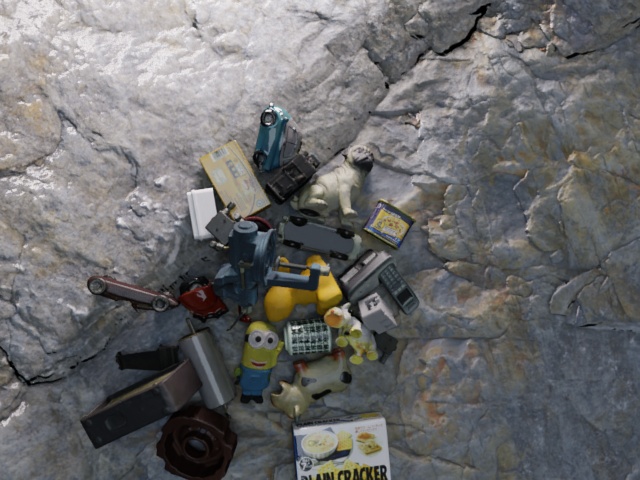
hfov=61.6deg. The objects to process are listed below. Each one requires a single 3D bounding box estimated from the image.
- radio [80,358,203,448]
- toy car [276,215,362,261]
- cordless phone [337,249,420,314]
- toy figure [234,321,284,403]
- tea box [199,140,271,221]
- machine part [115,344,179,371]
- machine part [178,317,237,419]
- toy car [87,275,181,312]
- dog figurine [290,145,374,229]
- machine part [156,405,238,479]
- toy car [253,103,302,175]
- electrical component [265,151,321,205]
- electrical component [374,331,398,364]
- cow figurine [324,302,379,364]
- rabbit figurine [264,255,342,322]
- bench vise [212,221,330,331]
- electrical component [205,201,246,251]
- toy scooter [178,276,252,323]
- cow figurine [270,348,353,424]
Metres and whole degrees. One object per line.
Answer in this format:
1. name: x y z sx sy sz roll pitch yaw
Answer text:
1. radio: -0.375 0.342 1.127 0.230 0.131 0.073 -28 93 12
2. toy car: -0.003 -0.004 1.258 0.202 0.056 0.073 15 92 -4
3. cordless phone: 0.142 0.125 1.264 0.146 0.089 0.184 -42 112 -7
4. toy figure: -0.145 0.273 1.215 0.082 0.089 0.180 6 97 -38
5. tea box: -0.193 -0.129 1.232 0.098 0.068 0.169 -28 92 -7
6. machine part: -0.382 0.267 1.196 0.139 0.039 0.084 1 119 -5
7. machine part: -0.251 0.286 1.202 0.079 0.079 0.243 -23 91 -7
8. toy car: -0.411 0.122 1.185 0.202 0.089 0.053 18 86 -7
9. dog figurine: 0.031 -0.141 1.256 0.172 0.121 0.190 14 72 -10
10. machine part: -0.268 0.446 1.176 0.179 0.056 0.179 2 108 7
11. toy car: -0.092 -0.225 1.227 0.103 0.109 0.161 10 88 -1
12. electrical component: -0.060 -0.143 1.226 0.134 0.115 0.058 -41 95 -5
13. electrical component: 0.154 0.243 1.281 0.063 0.021 0.094 31 83 -5
14. cow figurine: 0.069 0.195 1.214 0.068 0.098 0.167 -25 119 19
15. rabbit figurine: -0.053 0.114 1.213 0.173 0.122 0.162 -29 87 -5
16. bench vise: -0.101 0.071 1.114 0.241 0.129 0.223 7 109 5
17. electrical component: -0.202 -0.024 1.156 0.102 0.045 0.078 -43 91 -4
18. toy scooter: -0.220 0.136 1.213 0.184 0.075 0.135 -18 86 -14
19. cow figurine: -0.019 0.334 1.228 0.195 0.085 0.127 -17 83 -8
